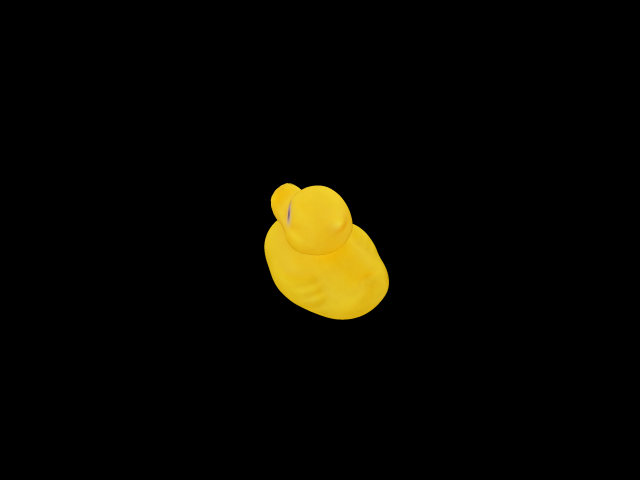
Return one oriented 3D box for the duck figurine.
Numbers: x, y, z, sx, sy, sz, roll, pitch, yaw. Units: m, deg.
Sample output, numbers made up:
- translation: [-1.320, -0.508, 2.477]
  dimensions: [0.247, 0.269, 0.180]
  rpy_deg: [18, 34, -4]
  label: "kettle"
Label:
- translation: [0.004, 0.001, 0.400]
  dimensions: [0.104, 0.086, 0.078]
  rpy_deg: [39, 66, 22]
  label: "duck figurine"
